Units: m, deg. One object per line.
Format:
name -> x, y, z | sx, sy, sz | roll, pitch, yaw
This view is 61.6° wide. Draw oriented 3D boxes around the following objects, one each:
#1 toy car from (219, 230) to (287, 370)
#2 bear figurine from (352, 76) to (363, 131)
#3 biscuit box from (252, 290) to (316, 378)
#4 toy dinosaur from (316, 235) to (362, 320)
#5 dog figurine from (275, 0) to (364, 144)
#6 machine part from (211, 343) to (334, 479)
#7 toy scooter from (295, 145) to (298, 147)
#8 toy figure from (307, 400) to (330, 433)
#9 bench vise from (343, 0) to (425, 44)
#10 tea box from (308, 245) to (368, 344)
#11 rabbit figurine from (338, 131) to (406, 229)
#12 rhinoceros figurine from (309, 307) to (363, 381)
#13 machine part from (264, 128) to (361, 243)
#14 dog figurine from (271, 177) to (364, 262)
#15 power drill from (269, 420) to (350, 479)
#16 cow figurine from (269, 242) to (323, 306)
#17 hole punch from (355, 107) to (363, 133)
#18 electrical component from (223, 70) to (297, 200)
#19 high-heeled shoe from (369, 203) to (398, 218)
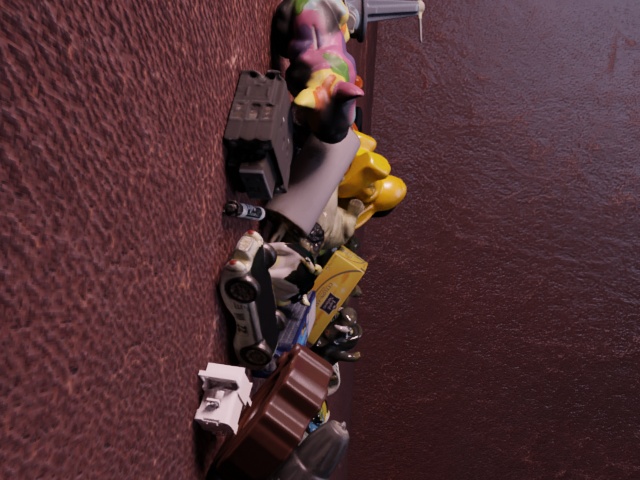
toy car -> -0.082, 0.079, 0.659 | 0.073, 0.056, 0.201 | -67, 159, -48
bear figurine -> 0.032, -0.229, 1.097 | 0.132, 0.120, 0.195 | 48, 41, -83
biscuit box -> -0.053, 0.143, 0.851 | 0.203, 0.063, 0.059 | -61, 154, -70
toy dinosaur -> 0.020, 0.061, 1.174 | 0.199, 0.105, 0.470 | -67, 149, -53
dog figurine -> 0.001, -0.238, 0.727 | 0.219, 0.108, 0.191 | -100, -178, -61
machine part -> -0.056, 0.206, 0.628 | 0.179, 0.056, 0.179 | -53, -178, 3
toy scooter -> -0.006, -0.206, 0.984 | 0.135, 0.075, 0.183 | 45, 51, -81
toy figure -> -0.025, 0.343, 1.061 | 0.180, 0.082, 0.089 | 9, 87, -79
bench vise -> 0.093, -0.447, 1.051 | 0.224, 0.241, 0.128 | -111, -164, -71
tea box -> 0.014, 0.100, 1.006 | 0.169, 0.068, 0.098 | -55, 177, 11
rabbit figurine -> 0.092, -0.097, 1.020 | 0.162, 0.173, 0.122 | -55, -136, 17
rhinoceros figurine -> 0.024, 0.212, 1.115 | 0.190, 0.112, 0.073 | -55, -159, 32
machine part -> -0.011, -0.092, 0.792 | 0.243, 0.079, 0.079 | -59, 164, -14
dog figurine -> -0.006, -0.003, 0.918 | 0.172, 0.121, 0.190 | 51, 39, -33
power drill -> -0.043, 0.296, 0.666 | 0.232, 0.086, 0.207 | -53, -175, -3
cow figurine -> -0.041, 0.053, 0.780 | 0.167, 0.098, 0.068 | 70, 19, -69
hole punch -> 0.027, -0.245, 1.205 | 0.116, 0.092, 0.142 | -15, 114, -49
electrical component -> -0.070, -0.118, 0.650 | 0.114, 0.058, 0.134 | 72, 22, -63
high-heeled shoe -> 0.082, -0.129, 1.184 | 0.086, 0.145, 0.249 | 38, 21, -44
